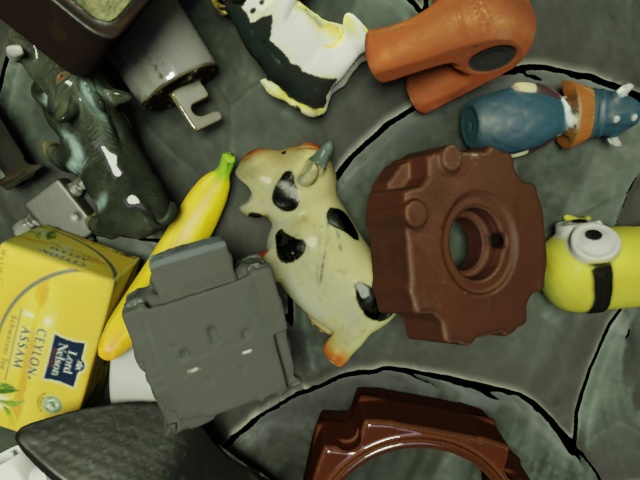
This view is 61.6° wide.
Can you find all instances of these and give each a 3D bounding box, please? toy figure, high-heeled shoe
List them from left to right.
[{"bbox_3d":[-0.136,0.215,0.475,0.249,0.086,0.145,22,138,-11],"label":"high-heeled shoe"},{"bbox_3d":[0.207,-0.111,0.481,0.154,0.064,0.058,-7,59,-5],"label":"toy figure"},{"bbox_3d":[0.291,0.027,0.489,0.180,0.082,0.089,5,95,-5],"label":"toy figure"}]

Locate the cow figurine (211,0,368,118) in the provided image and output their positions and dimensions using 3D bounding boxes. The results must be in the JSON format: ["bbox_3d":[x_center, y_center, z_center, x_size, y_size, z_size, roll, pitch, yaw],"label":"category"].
[{"bbox_3d":[-0.041,-0.188,0.463,0.167,0.068,0.098,40,100,-5],"label":"cow figurine"}]

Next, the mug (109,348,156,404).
[{"bbox_3d":[-0.128,0.106,0.495,0.107,0.080,0.109,2,69,-8],"label":"mug"}]

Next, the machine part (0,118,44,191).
[{"bbox_3d":[-0.297,-0.110,0.465,0.039,0.084,0.138,-39,109,-32],"label":"machine part"}]

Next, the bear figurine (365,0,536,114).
[{"bbox_3d":[0.101,-0.226,0.441,0.132,0.120,0.196,-18,76,31],"label":"bear figurine"}]

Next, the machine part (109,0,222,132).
[{"bbox_3d":[-0.163,-0.199,0.450,0.079,0.079,0.243,-31,97,2],"label":"machine part"}]

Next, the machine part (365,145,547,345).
[{"bbox_3d":[0.121,0.004,0.457,0.179,0.056,0.179,1,88,-30],"label":"machine part"}]

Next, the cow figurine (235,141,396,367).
[{"bbox_3d":[-0.001,-0.001,0.476,0.127,0.085,0.195,-41,94,9],"label":"cow figurine"}]

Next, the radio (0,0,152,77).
[{"bbox_3d":[-0.151,-0.241,0.373,0.131,0.073,0.229,36,61,-26],"label":"radio"}]

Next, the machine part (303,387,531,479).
[{"bbox_3d":[0.083,0.255,0.509,0.201,0.087,0.201,12,95,-3],"label":"machine part"}]

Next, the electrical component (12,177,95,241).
[{"bbox_3d":[-0.234,-0.021,0.498,0.094,0.021,0.063,-35,97,2],"label":"electrical component"}]

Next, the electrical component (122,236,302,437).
[{"bbox_3d":[-0.085,0.067,0.416,0.115,0.058,0.134,-19,104,-15],"label":"electrical component"}]

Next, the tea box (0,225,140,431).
[{"bbox_3d":[-0.236,0.084,0.476,0.098,0.068,0.169,18,104,-3],"label":"tea box"}]

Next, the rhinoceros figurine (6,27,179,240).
[{"bbox_3d":[-0.187,-0.087,0.438,0.073,0.112,0.190,-30,103,-23],"label":"rhinoceros figurine"}]
